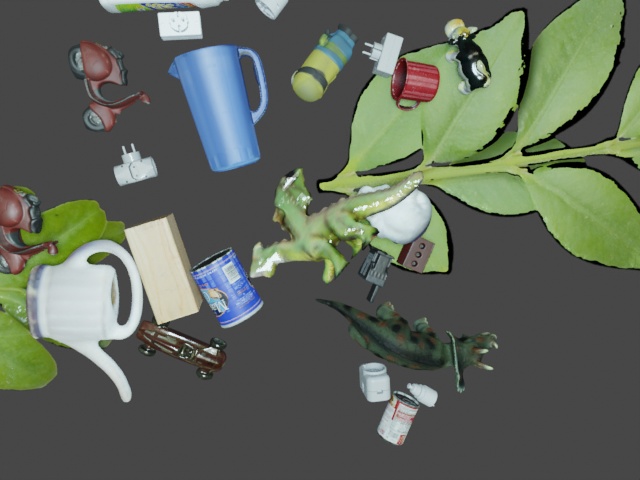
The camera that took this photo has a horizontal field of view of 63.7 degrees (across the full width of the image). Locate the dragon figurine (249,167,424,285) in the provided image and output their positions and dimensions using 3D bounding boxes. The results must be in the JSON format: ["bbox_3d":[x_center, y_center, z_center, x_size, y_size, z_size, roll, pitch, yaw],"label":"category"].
[{"bbox_3d":[0.003,-0.056,1.104,0.244,0.122,0.408,42,97,7],"label":"dragon figurine"}]

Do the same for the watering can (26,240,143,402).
[{"bbox_3d":[-0.485,0.171,1.064,0.224,0.104,0.346,2,95,-8],"label":"watering can"}]

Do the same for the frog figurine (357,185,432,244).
[{"bbox_3d":[0.163,-0.070,1.140,0.158,0.125,0.136,38,109,-22],"label":"frog figurine"}]
